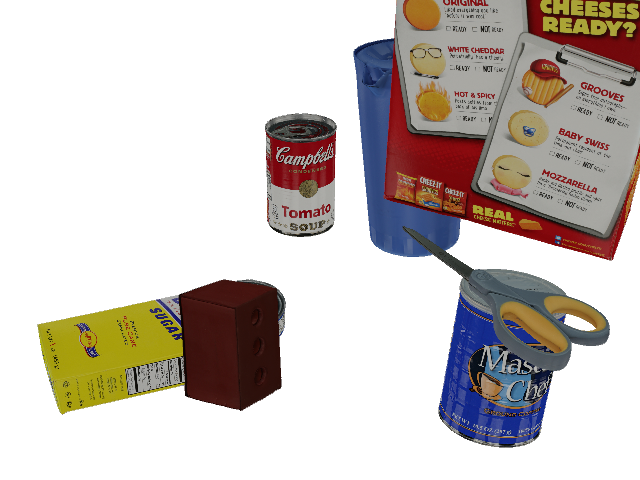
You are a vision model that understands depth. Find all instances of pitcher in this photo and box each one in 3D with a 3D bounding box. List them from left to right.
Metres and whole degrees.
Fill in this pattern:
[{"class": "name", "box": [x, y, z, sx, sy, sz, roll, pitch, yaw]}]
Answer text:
[{"class": "pitcher", "box": [0.115, -0.113, 1.250, 0.149, 0.243, 0.145, -5, 24, -5]}]

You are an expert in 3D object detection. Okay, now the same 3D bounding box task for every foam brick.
[{"class": "foam brick", "box": [-0.064, 0.072, 0.761, 0.051, 0.078, 0.052, 7, 17, 33]}]

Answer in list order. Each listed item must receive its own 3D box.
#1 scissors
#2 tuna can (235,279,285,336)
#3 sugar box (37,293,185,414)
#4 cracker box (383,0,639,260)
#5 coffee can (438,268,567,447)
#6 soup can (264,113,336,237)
[{"class": "scissors", "box": [0.146, 0.035, 0.826, 0.096, 0.016, 0.202, -4, 31, -20]}, {"class": "tuna can", "box": [-0.082, 0.083, 1.189, 0.086, 0.034, 0.086, 1, 36, -1]}, {"class": "sugar box", "box": [-0.163, 0.098, 0.982, 0.176, 0.048, 0.093, -14, 35, -16]}, {"class": "cracker box", "box": [0.132, -0.105, 0.677, 0.164, 0.214, 0.072, 16, 43, 17]}, {"class": "coffee can", "box": [0.174, 0.111, 1.025, 0.103, 0.140, 0.103, 6, 22, -3]}, {"class": "soup can", "box": [-0.019, -0.063, 1.028, 0.068, 0.102, 0.068, 0, 27, 0]}]
